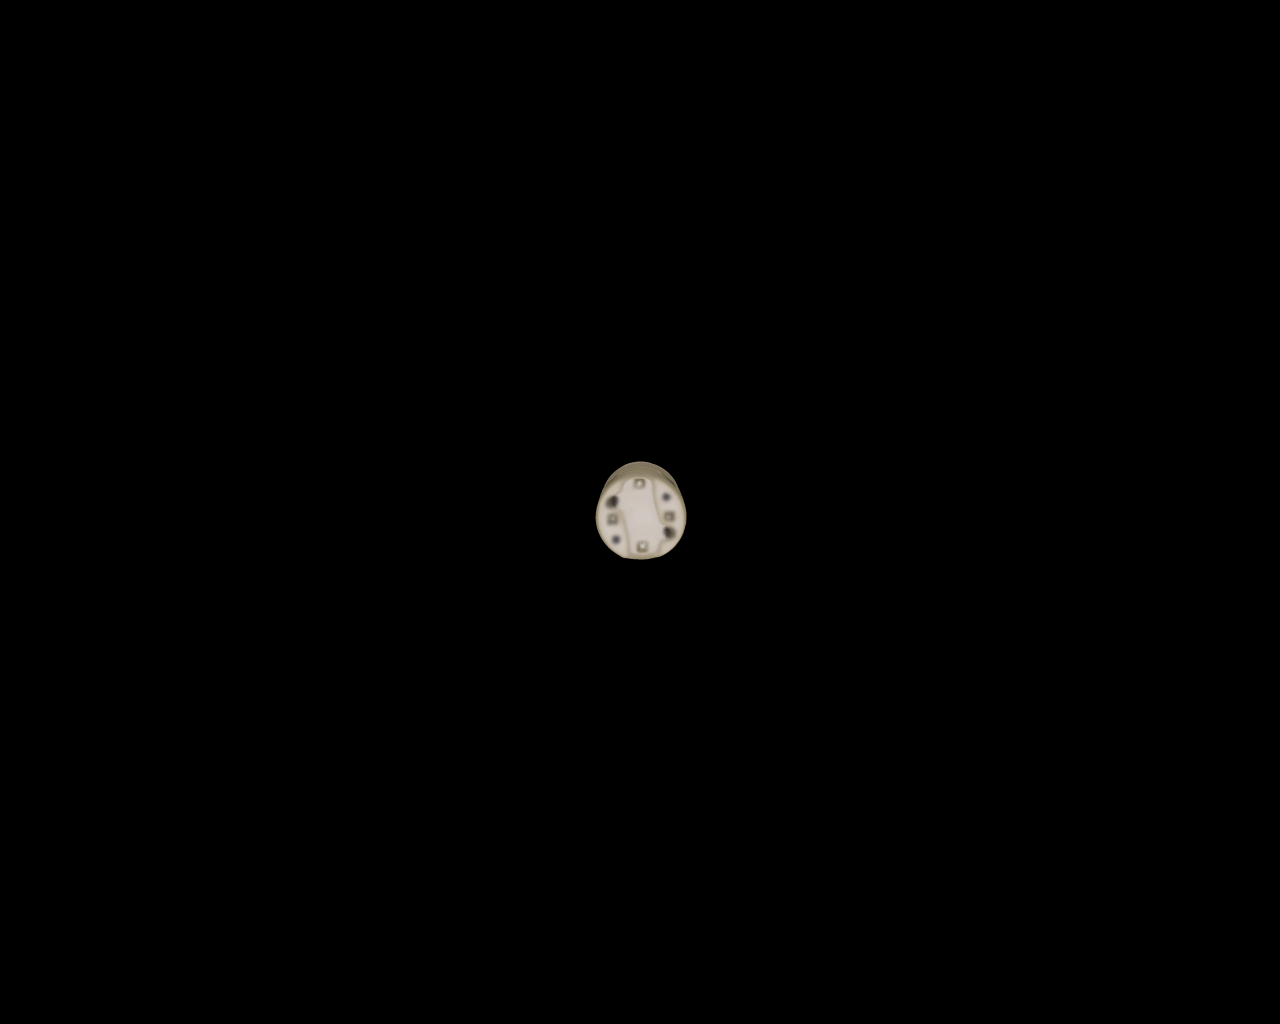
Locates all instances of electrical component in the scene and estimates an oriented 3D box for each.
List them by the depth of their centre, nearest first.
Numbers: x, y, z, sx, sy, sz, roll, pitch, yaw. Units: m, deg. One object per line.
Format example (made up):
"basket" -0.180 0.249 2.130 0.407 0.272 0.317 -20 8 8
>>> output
"electrical component" 0.001 -0.003 0.650 0.055 0.055 0.047 0 16 0
